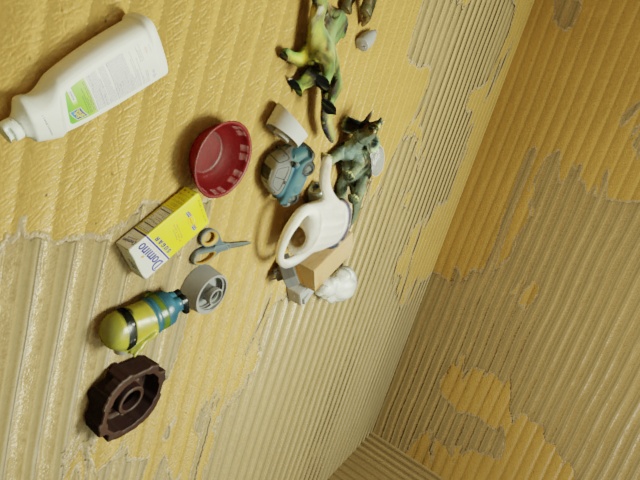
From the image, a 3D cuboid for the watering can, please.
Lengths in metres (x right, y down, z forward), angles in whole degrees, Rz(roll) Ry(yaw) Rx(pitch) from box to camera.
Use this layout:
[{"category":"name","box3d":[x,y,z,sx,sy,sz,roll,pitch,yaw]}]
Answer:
[{"category":"watering can","box3d":[0.004,-0.066,1.321,0.226,0.105,0.341,-12,137,-52]}]

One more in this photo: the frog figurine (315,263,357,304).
[{"category":"frog figurine","box3d":[0.057,0.155,1.754,0.136,0.123,0.160,-51,170,16]}]

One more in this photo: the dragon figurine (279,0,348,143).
[{"category":"dragon figurine","box3d":[0.025,-0.431,1.210,0.403,0.122,0.246,66,46,-64]}]
